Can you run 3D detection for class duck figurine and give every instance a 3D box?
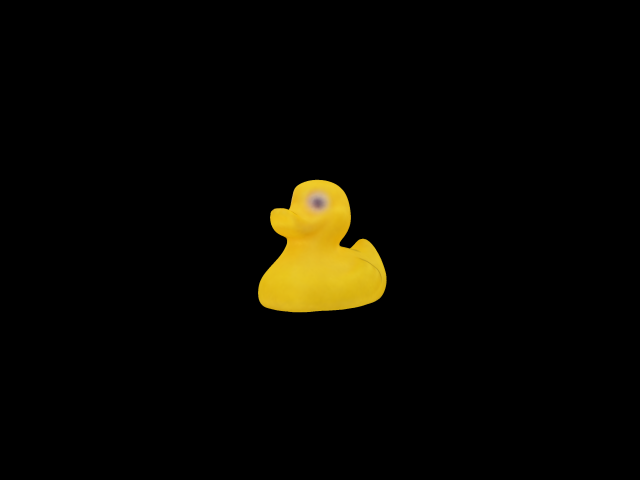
[{"bbox_3d":[0.004,0.001,0.400,0.077,0.086,0.105,2,3,43],"label":"duck figurine"}]
